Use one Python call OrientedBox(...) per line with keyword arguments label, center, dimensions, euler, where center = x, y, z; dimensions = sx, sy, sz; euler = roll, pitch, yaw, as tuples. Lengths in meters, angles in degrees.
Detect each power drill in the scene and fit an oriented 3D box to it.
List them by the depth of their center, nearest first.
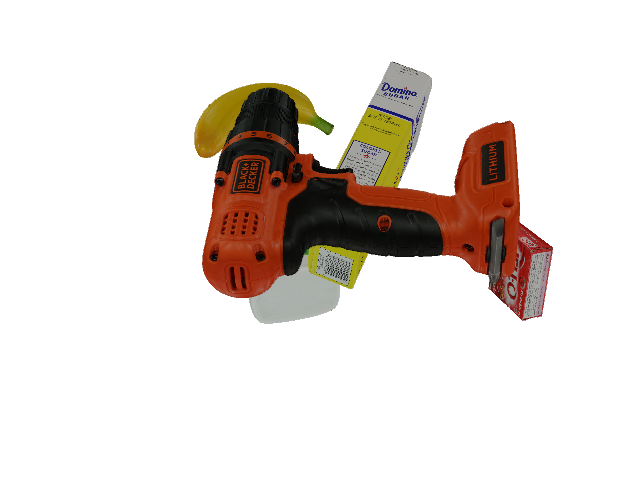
OrientedBox(label="power drill", center=(0.027, -0.036, 0.664), dimensions=(0.188, 0.057, 0.184), euler=(-1, 42, 7))

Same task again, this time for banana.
OrientedBox(label="banana", center=(-0.064, -0.123, 1.045), dimensions=(0.070, 0.037, 0.197), euler=(42, 36, 23))

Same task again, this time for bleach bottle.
OrientedBox(label="bleach bottle", center=(-0.056, 0.001, 1.233), dimensions=(0.102, 0.068, 0.251), euler=(-8, 29, -13))

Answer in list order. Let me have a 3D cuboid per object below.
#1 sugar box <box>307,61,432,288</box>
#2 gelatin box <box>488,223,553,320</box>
OrientedBox(label="sugar box", center=(0.043, -0.055, 0.868), dimensions=(0.048, 0.176, 0.093), euler=(22, -39, 9))
OrientedBox(label="gelatin box", center=(0.218, 0.031, 1.172), dimensions=(0.030, 0.089, 0.073), euler=(-10, 30, -20))
